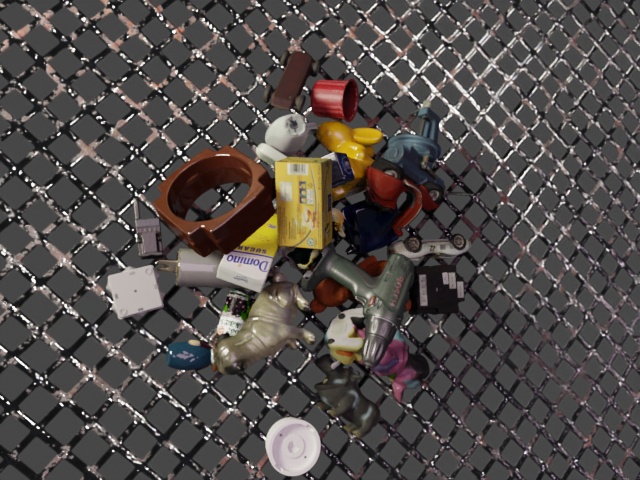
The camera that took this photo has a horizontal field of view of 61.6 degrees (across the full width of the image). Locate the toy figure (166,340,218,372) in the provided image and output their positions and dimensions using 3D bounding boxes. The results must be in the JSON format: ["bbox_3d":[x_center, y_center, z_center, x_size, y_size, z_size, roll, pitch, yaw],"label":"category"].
[{"bbox_3d":[-0.224,0.229,1.068,0.154,0.064,0.058,7,44,-22],"label":"toy figure"}]

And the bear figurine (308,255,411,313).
[{"bbox_3d":[0.079,0.100,1.145,0.196,0.132,0.120,-6,101,-25],"label":"bear figurine"}]

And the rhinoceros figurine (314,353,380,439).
[{"bbox_3d":[0.054,0.327,1.136,0.112,0.073,0.190,-42,97,-16],"label":"rhinoceros figurine"}]

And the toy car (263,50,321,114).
[{"bbox_3d":[-0.060,-0.340,1.165,0.089,0.053,0.202,18,53,-3],"label":"toy car"}]

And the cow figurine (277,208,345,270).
[{"bbox_3d":[-0.003,-0.006,1.141,0.167,0.098,0.068,-44,114,-15],"label":"cow figurine"}]

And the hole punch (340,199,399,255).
[{"bbox_3d":[0.119,-0.035,1.197,0.142,0.092,0.115,-22,94,-23],"label":"hole punch"}]

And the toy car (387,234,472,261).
[{"bbox_3d":[0.252,0.020,1.237,0.202,0.073,0.056,-2,80,-18],"label":"toy car"}]

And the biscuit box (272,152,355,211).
[{"bbox_3d":[-0.032,-0.118,1.110,0.203,0.059,0.062,-19,89,24],"label":"biscuit box"}]

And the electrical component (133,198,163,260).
[{"bbox_3d":[-0.338,-0.022,1.057,0.048,0.075,0.119,-5,82,-17],"label":"electrical component"}]

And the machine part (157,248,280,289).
[{"bbox_3d":[-0.203,0.060,1.087,0.243,0.079,0.079,4,82,-18],"label":"machine part"}]

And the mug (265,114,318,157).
[{"bbox_3d":[-0.055,-0.230,1.154,0.109,0.107,0.080,-10,88,-17],"label":"mug"}]

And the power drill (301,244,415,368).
[{"bbox_3d":[0.069,0.107,1.047,0.208,0.085,0.232,23,66,23],"label":"power drill"}]

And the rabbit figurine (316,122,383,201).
[{"bbox_3d":[0.065,-0.196,1.188,0.162,0.121,0.173,-25,73,-22],"label":"rabbit figurine"}]

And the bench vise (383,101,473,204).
[{"bbox_3d":[0.240,-0.199,1.228,0.223,0.129,0.240,23,72,-32],"label":"bench vise"}]

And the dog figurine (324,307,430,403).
[{"bbox_3d":[0.125,0.250,1.134,0.192,0.108,0.219,-10,127,18],"label":"dog figurine"}]

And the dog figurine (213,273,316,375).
[{"bbox_3d":[-0.125,0.160,1.043,0.190,0.121,0.172,-7,66,-36],"label":"dog figurine"}]

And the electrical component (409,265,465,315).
[{"bbox_3d":[0.270,0.115,1.240,0.134,0.058,0.115,2,84,-18],"label":"electrical component"}]

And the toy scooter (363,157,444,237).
[{"bbox_3d":[0.161,-0.083,1.128,0.184,0.075,0.135,23,104,-18],"label":"toy scooter"}]

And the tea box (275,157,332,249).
[{"bbox_3d":[-0.030,-0.073,1.048,0.098,0.068,0.169,7,108,18],"label":"tea box"}]

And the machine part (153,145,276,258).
[{"bbox_3d":[-0.201,-0.077,1.047,0.201,0.087,0.201,-42,54,-19],"label":"machine part"}]
